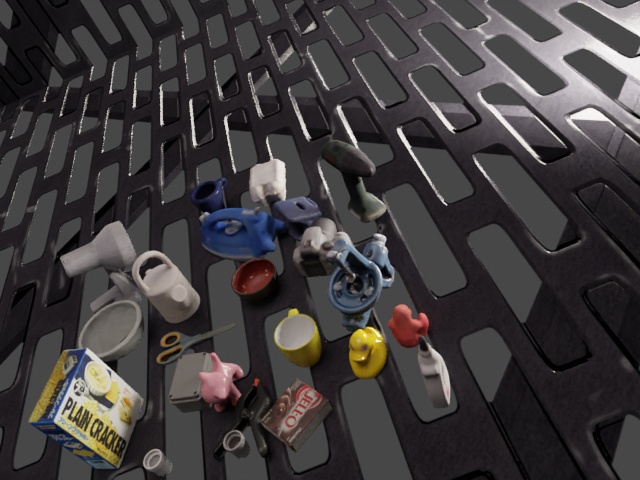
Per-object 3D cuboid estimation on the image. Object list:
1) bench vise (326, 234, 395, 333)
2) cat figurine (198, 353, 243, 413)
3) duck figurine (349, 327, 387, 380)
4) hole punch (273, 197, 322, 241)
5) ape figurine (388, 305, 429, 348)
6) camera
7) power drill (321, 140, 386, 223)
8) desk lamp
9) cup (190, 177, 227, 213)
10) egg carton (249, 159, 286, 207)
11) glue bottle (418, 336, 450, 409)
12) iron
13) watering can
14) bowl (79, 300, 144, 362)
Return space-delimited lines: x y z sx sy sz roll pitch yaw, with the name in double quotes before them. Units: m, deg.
"bench vise" 0.070 0.055 1.186 0.121 0.220 0.207 -7 45 20
"cat figurine" -0.207 0.288 1.163 0.067 0.118 0.127 -20 42 6
"duck figurine" 0.086 0.209 1.123 0.077 0.086 0.104 -4 46 23
"hole punch" -0.054 -0.070 1.469 0.101 0.091 0.108 -36 43 -11
"ape figurine" 0.169 0.162 1.126 0.077 0.092 0.076 1 48 27
"camera" 0.012 0.005 1.354 0.143 0.101 0.137 -7 45 20
"power drill" 0.089 -0.146 1.389 0.076 0.209 0.228 -35 42 -10
"desk lamp" -0.541 0.080 1.464 0.203 0.214 0.117 -38 43 -13
"cup" -0.300 -0.115 1.633 0.118 0.095 0.091 -44 45 -19
"egg carton" -0.147 -0.165 1.627 0.107 0.070 0.150 -17 42 10
"glue bottle" 0.193 0.220 0.994 0.037 0.173 0.078 -12 44 16
"iron" -0.227 -0.031 1.477 0.257 0.142 0.119 -1 47 25
"watering can" -0.369 0.105 1.369 0.172 0.194 0.101 3 49 29
"bowl" -0.491 0.233 1.389 0.167 0.075 0.167 -14 43 13
